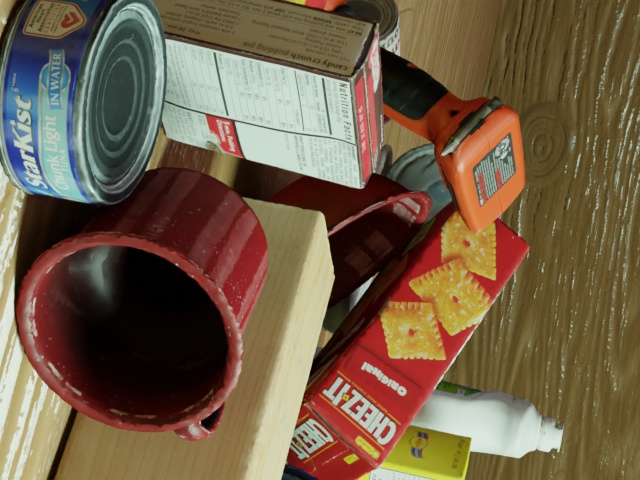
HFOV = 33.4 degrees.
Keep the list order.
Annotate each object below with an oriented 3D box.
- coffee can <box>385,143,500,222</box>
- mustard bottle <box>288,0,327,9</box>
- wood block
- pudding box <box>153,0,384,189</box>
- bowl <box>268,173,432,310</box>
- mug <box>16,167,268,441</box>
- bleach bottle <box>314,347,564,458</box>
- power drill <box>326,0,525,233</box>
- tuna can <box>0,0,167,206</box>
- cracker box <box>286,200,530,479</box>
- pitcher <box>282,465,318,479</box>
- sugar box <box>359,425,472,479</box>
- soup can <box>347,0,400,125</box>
[{"bbox_3d":[0.107,-0.005,0.954,0.140,0.103,0.102,83,20,-57],"label":"coffee can"},{"bbox_3d":[-0.022,-0.148,0.606,0.096,0.058,0.191,10,90,-78],"label":"mustard bottle"},{"bbox_3d":[-0.063,0.087,0.538,0.090,0.091,0.206,78,25,-64],"label":"wood block"},{"bbox_3d":[-0.027,-0.074,0.504,0.090,0.113,0.039,82,26,-60],"label":"pudding box"},{"bbox_3d":[-0.005,0.001,0.720,0.162,0.055,0.162,-33,162,-12],"label":"bowl"},{"bbox_3d":[-0.065,0.030,0.457,0.081,0.093,0.117,-69,142,-61],"label":"mug"},{"bbox_3d":[0.093,0.154,0.971,0.102,0.251,0.068,-24,124,-76],"label":"bleach bottle"},{"bbox_3d":[0.052,-0.086,0.730,0.057,0.188,0.184,-46,153,-8],"label":"power drill"},{"bbox_3d":[-0.089,-0.057,0.412,0.086,0.034,0.086,11,90,-79],"label":"tuna can"},{"bbox_3d":[0.042,0.083,0.774,0.213,0.072,0.164,-49,179,-32],"label":"cracker box"},{"bbox_3d":[-0.050,0.260,0.705,0.149,0.145,0.243,-35,145,-38],"label":"pitcher"},{"bbox_3d":[0.030,0.174,0.867,0.093,0.176,0.048,-38,139,-74],"label":"sugar box"},{"bbox_3d":[0.031,-0.145,0.850,0.102,0.068,0.068,82,22,-57],"label":"soup can"}]
